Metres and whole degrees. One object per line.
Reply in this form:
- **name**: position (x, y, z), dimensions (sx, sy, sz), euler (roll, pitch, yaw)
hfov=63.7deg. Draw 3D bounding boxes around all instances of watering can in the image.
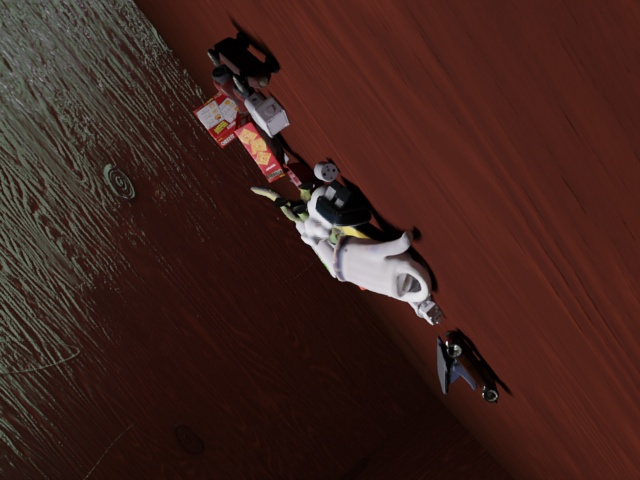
- **watering can**: position (0.130, 0.044, 1.115), dimensions (0.225, 0.106, 0.341), euler (17, 157, 24)

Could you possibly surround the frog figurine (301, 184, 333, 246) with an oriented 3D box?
- **frog figurine**: position (0.004, -0.068, 1.348), dimensions (0.120, 0.160, 0.139), euler (57, 173, -36)

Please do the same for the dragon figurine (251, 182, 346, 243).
- **dragon figurine**: position (-0.020, -0.060, 1.555), dimensions (0.413, 0.124, 0.238), euler (19, 154, 43)
